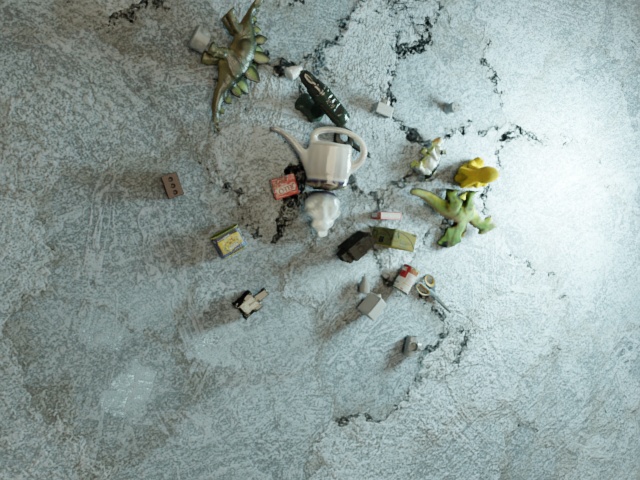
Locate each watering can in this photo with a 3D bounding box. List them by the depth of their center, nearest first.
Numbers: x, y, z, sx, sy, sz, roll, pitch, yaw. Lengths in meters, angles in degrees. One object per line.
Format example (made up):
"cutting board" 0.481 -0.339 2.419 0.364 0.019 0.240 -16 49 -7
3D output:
"watering can" -0.010 -0.289 1.808 0.347 0.104 0.223 6 -85 -4

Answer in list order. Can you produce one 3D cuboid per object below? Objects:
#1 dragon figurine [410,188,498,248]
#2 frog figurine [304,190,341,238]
"dragon figurine" 0.515 -0.084 2.008 0.411 0.123 0.241 0 -79 -19
"frog figurine" 0.006 -0.091 1.809 0.137 0.122 0.161 11 -103 -39
